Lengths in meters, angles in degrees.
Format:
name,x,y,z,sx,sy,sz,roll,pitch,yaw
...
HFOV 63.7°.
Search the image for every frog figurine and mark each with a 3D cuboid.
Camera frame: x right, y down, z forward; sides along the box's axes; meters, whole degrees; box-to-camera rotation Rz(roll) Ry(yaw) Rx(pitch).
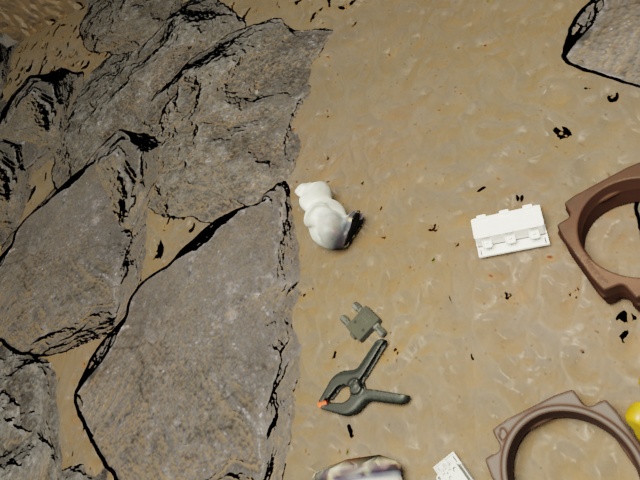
name,x,y,z,sx,sy,sz,roll,pitch,yaw
frog figurine,0.003,-0.054,1.082,0.160,0.121,0.138,29,19,17

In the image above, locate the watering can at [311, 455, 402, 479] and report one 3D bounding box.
name,x,y,z,sx,sy,sz,roll,pitch,yaw
watering can,0.109,0.445,0.780,0.346,0.229,0.102,-14,-32,11
